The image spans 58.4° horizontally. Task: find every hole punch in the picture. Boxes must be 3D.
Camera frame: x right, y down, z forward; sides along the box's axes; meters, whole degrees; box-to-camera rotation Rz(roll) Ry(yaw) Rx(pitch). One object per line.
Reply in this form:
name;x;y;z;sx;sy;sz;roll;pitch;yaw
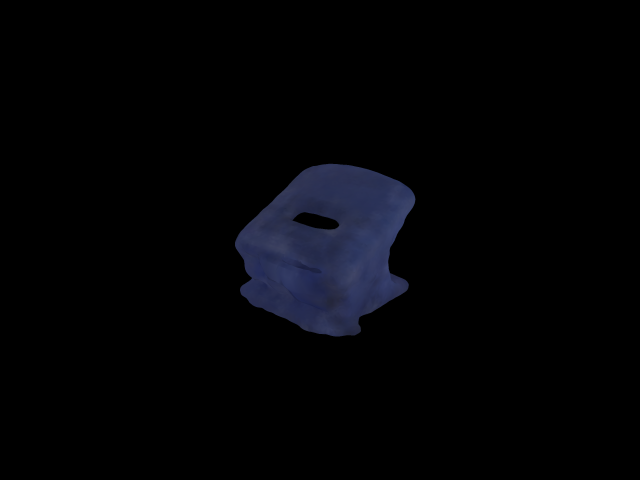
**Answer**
hole punch;0.004;0.001;0.400;0.108;0.091;0.101;17;28;37
